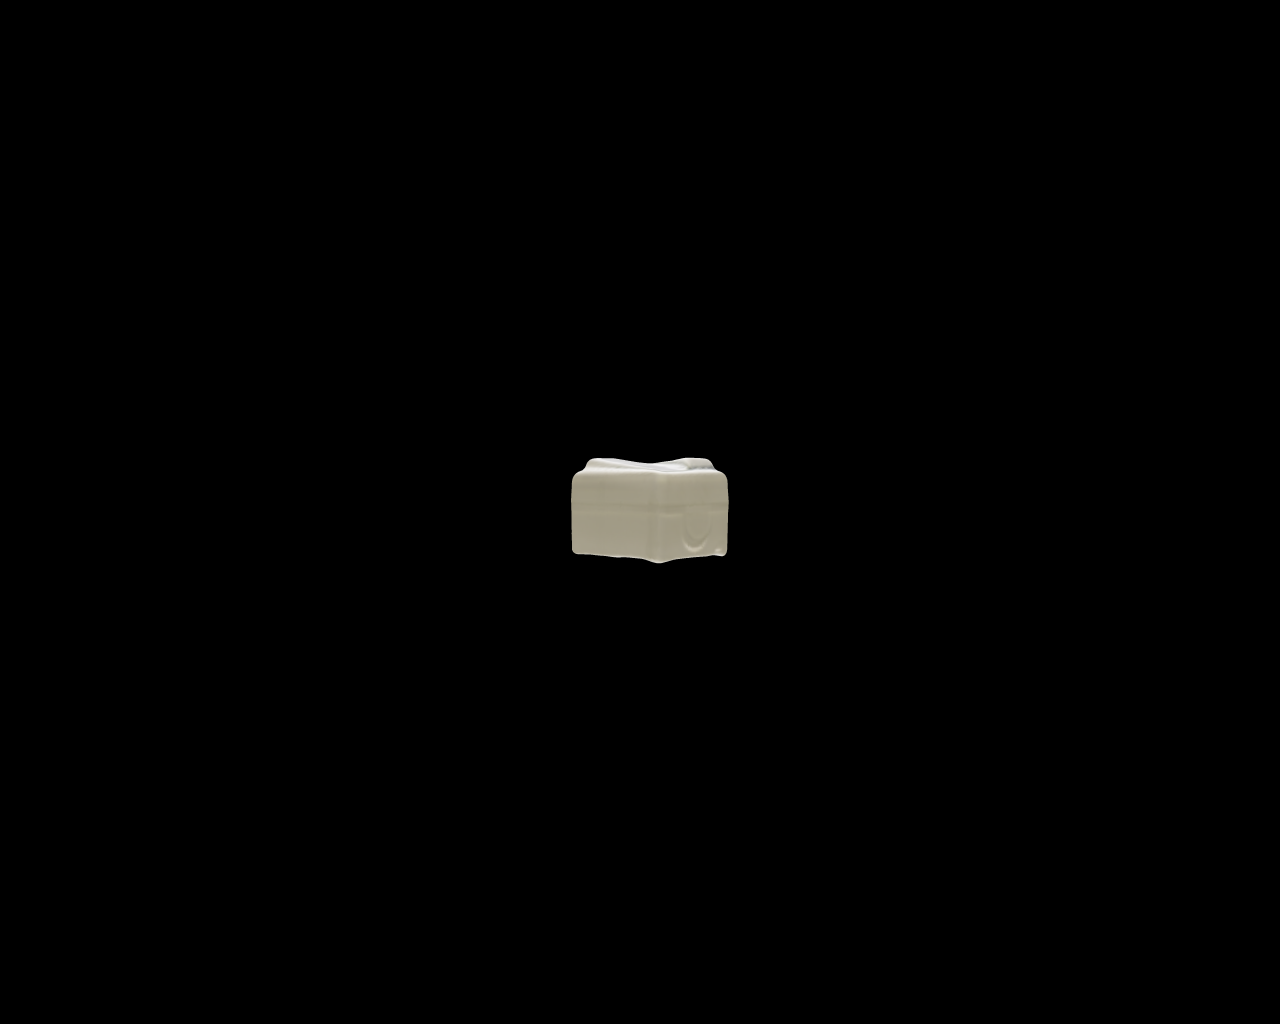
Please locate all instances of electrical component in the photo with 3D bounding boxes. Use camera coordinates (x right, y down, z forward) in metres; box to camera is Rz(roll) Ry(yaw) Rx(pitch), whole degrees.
[{"bbox_3d":[0.001,-0.003,0.650,0.062,0.061,0.096,-2,3,-43],"label":"electrical component"}]
